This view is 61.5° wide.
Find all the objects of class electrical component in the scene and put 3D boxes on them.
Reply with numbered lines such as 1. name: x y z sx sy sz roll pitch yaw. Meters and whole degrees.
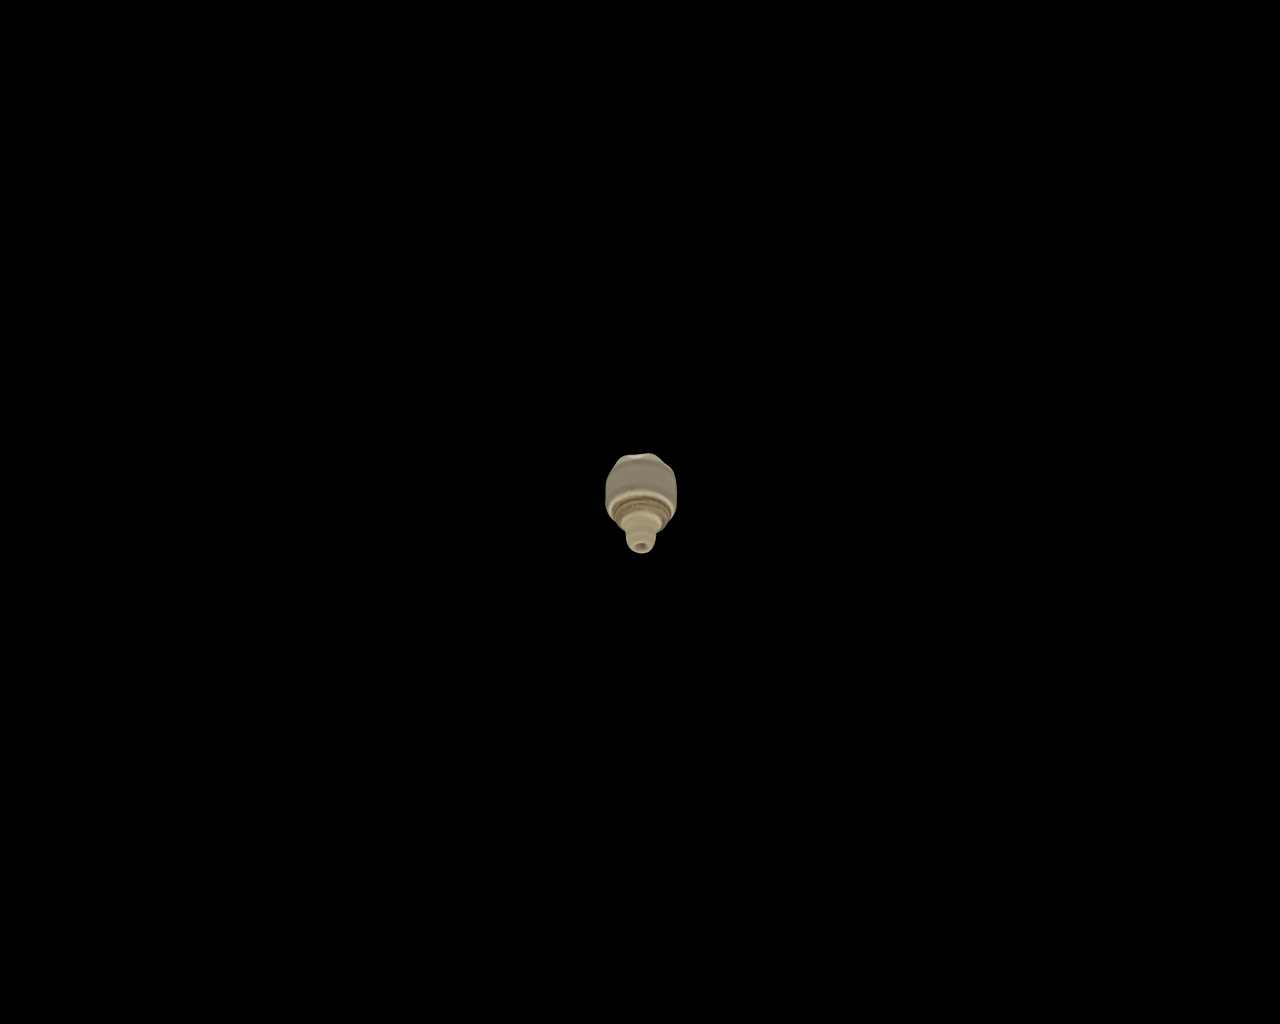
1. electrical component: 0.001 -0.003 0.650 0.043 0.062 0.043 0 -38 0
